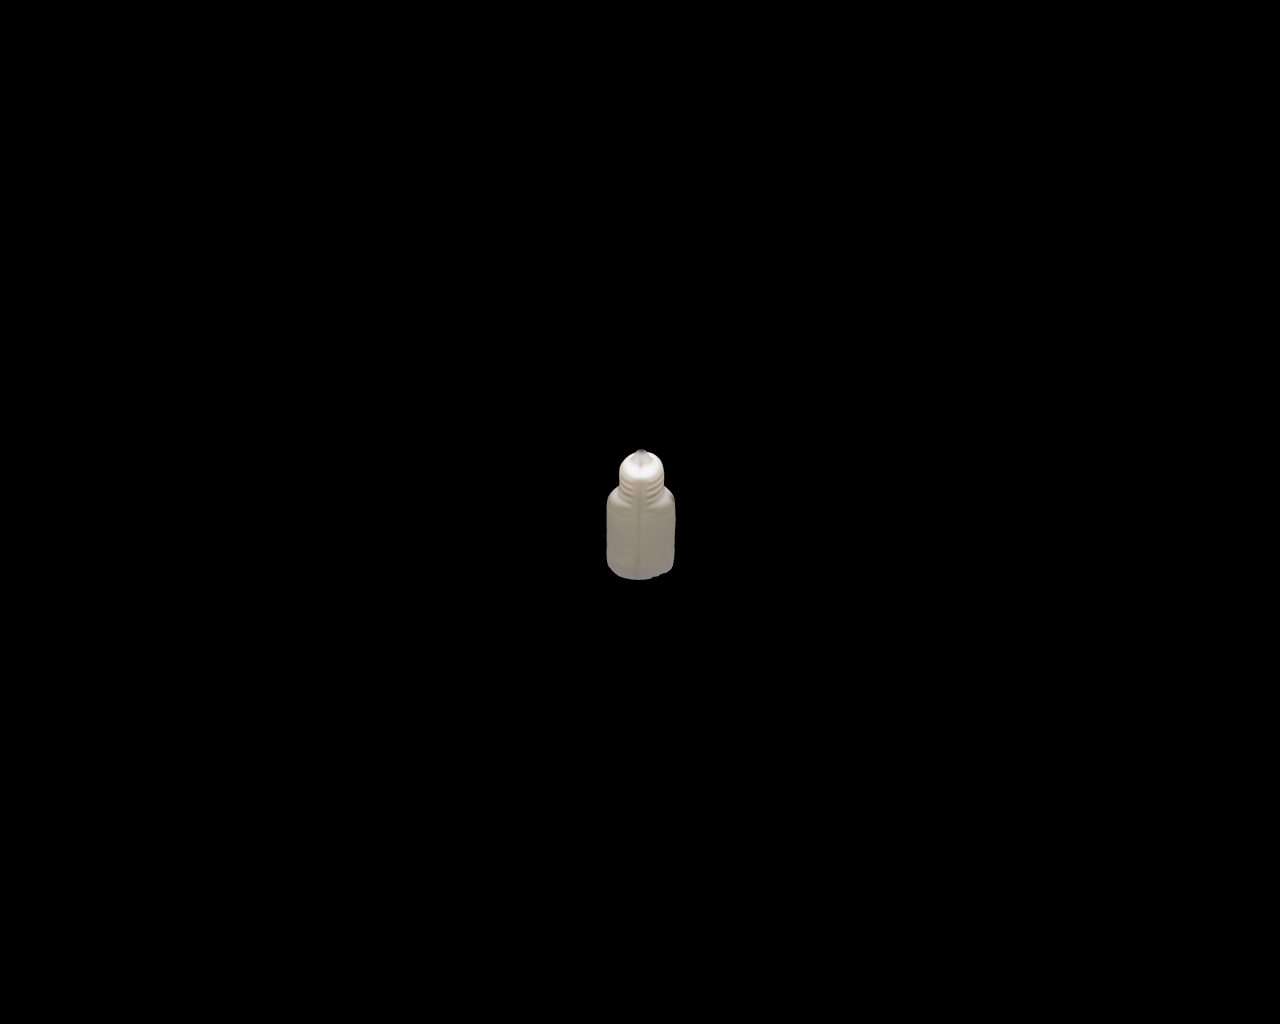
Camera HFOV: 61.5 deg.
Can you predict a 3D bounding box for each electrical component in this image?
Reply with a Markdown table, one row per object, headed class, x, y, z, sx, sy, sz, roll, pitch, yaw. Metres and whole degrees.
| class | x | y | z | sx | sy | sz | roll | pitch | yaw |
| --- | --- | --- | --- | --- | --- | --- | --- | --- | --- |
| electrical component | 0.001 | -0.003 | 0.650 | 0.043 | 0.080 | 0.043 | 0 | 28 | 0 |
